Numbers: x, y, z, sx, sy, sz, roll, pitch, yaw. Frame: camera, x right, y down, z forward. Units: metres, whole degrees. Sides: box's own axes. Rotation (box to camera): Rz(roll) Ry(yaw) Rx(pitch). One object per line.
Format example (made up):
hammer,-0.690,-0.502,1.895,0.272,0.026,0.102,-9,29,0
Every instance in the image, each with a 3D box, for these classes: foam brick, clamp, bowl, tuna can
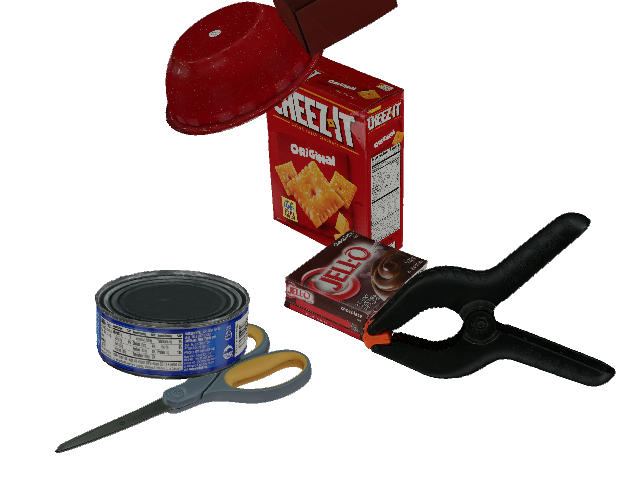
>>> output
foam brick,0.008,-0.182,0.769,0.078,0.053,0.051,-31,-34,-4
clamp,0.118,0.061,0.734,0.171,0.120,0.039,-19,2,13
bowl,-0.081,-0.167,0.963,0.162,0.055,0.162,-20,36,15
tuna can,-0.083,0.046,0.600,0.086,0.034,0.086,3,17,-1

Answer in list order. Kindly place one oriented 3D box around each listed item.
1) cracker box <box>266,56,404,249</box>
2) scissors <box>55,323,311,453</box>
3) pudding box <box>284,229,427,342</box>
cracker box,0.014,-0.094,1.239,0.164,0.214,0.072,28,46,36
scissors,-0.107,0.107,0.811,0.201,0.016,0.096,-10,34,-18
pudding box,0.033,0.040,0.990,0.090,0.039,0.113,23,34,25
